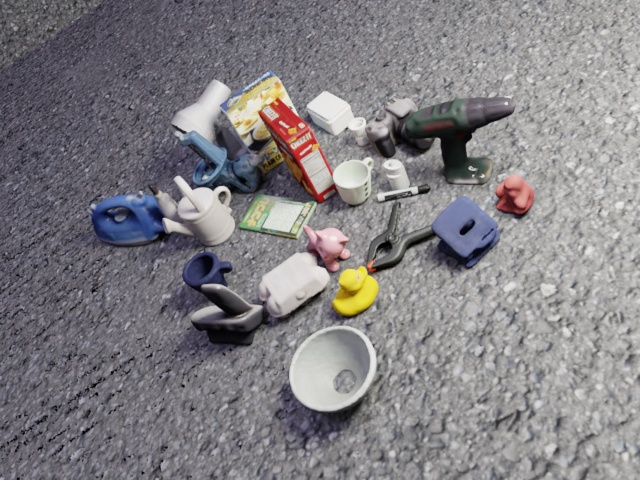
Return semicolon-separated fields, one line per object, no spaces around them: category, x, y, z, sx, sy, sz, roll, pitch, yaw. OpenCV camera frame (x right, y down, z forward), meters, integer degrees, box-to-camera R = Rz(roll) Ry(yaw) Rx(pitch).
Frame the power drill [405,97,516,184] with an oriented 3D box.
power drill;0.301;-0.212;1.201;0.228;0.209;0.076;4;56;28

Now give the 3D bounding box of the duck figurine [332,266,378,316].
duck figurine;0.062;0.097;1.152;0.104;0.086;0.077;-41;48;-9

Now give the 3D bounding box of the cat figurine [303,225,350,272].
cat figurine;0.011;0.004;1.229;0.067;0.118;0.127;-47;49;-14

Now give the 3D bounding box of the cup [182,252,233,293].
cup;-0.239;0.085;1.299;0.117;0.095;0.091;-12;50;17

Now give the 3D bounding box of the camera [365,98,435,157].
camera;0.198;-0.267;1.368;0.143;0.101;0.136;-38;48;-7

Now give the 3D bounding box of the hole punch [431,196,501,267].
hole punch;0.290;-0.019;1.133;0.109;0.091;0.100;-43;48;-11

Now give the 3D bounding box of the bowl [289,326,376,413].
bowl;0.032;0.248;1.054;0.167;0.075;0.167;-13;50;16

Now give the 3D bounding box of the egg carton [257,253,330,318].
egg carton;-0.056;0.097;1.220;0.150;0.070;0.107;-36;47;-5

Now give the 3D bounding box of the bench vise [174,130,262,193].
bench vise;-0.257;-0.213;1.460;0.207;0.220;0.121;-21;48;9

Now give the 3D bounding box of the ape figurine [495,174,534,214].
ape figurine;0.389;-0.096;1.147;0.076;0.092;0.077;-22;48;9

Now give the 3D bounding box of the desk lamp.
desk lamp;-0.274;-0.311;1.551;0.117;0.214;0.203;28;70;39

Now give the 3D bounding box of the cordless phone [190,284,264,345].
cordless phone;-0.213;0.136;1.184;0.147;0.186;0.094;-6;52;22

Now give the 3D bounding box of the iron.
iron;-0.530;-0.066;1.526;0.257;0.142;0.118;-9;51;19

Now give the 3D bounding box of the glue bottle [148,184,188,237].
glue bottle;-0.381;-0.083;1.447;0.037;0.174;0.078;-32;47;0

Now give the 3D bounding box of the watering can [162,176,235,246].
watering can;-0.298;-0.073;1.386;0.100;0.195;0.173;18;63;35
